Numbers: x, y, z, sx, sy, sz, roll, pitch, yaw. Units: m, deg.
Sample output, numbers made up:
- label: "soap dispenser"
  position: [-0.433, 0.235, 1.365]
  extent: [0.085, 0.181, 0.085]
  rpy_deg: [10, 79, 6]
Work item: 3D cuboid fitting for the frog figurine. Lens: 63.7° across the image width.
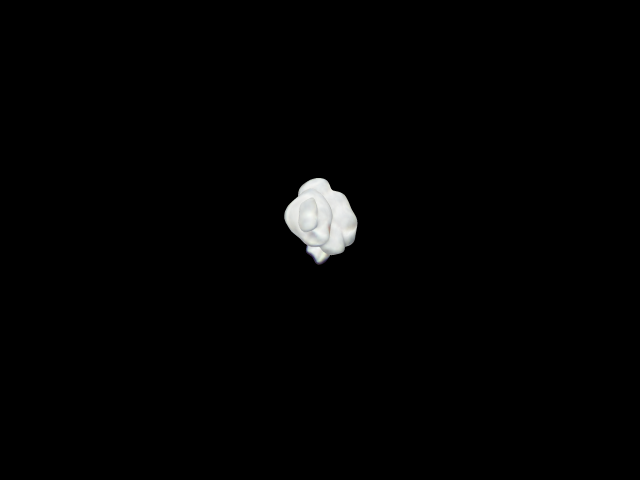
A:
- label: "frog figurine"
  position: [0.003, -0.043, 0.850]
  extent: [0.123, 0.140, 0.156]
  rpy_deg: [-8, -22, -3]
